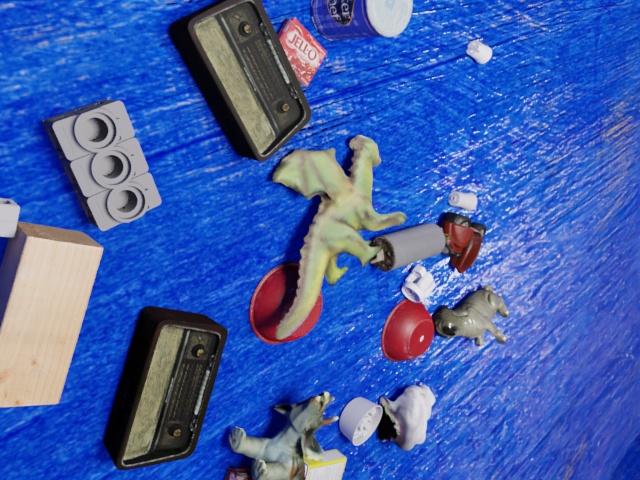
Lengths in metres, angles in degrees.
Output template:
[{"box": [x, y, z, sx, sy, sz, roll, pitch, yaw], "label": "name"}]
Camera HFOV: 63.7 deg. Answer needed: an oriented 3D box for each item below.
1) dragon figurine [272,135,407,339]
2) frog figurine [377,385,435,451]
[{"box": [0.003, -0.046, 0.923, 0.417, 0.121, 0.241, -44, 102, -30], "label": "dragon figurine"}, {"box": [0.225, 0.419, 1.233, 0.160, 0.122, 0.137, -9, 89, -27], "label": "frog figurine"}]
